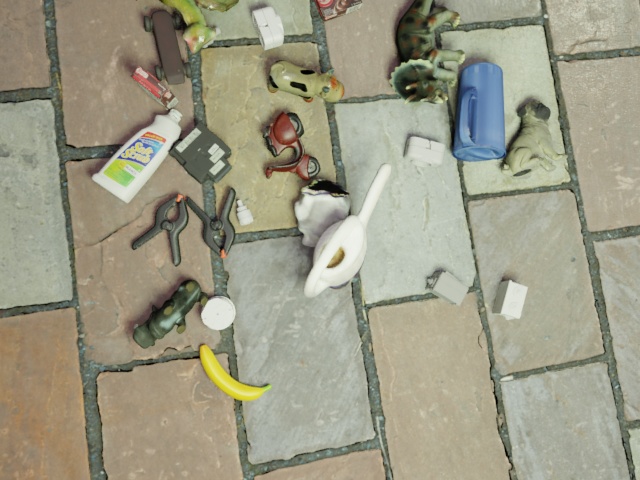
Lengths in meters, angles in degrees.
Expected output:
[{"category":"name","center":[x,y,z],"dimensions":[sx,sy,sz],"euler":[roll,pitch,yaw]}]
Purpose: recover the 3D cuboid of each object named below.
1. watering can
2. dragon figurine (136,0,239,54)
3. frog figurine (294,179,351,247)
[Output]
[{"category":"watering can","center":[0.072,-0.006,1.211],"dimensions":[0.104,0.221,0.350],"euler":[33,80,14]},{"category":"dragon figurine","center":[-0.323,-0.649,1.296],"dimensions":[0.242,0.120,0.418],"euler":[12,64,-27]},{"category":"frog figurine","center":[0.004,-0.064,1.281],"dimensions":[0.137,0.125,0.156],"euler":[-2,121,-16]}]
